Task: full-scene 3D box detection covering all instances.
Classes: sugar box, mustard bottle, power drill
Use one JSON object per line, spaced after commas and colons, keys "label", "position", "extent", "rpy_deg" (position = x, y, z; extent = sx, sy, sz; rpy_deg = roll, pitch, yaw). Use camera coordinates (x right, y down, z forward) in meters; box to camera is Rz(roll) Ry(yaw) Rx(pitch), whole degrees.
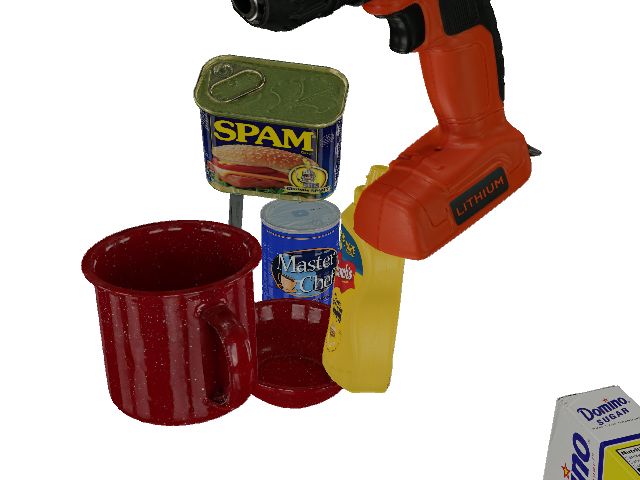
{"label": "sugar box", "position": [0.168, 0.156, 0.503], "extent": [0.048, 0.093, 0.176], "rpy_deg": [-9, 28, -21]}
{"label": "mustard bottle", "position": [0.042, 0.029, 0.927], "extent": [0.058, 0.192, 0.096], "rpy_deg": [3, 18, -12]}
{"label": "power drill", "position": [0.043, -0.086, 0.512], "extent": [0.184, 0.187, 0.057], "rpy_deg": [-34, 42, -29]}

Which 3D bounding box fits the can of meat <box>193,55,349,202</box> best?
{"label": "can of meat", "position": [-0.034, -0.075, 0.744], "extent": [0.102, 0.057, 0.084], "rpy_deg": [8, -39, 5]}

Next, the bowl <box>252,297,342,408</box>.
{"label": "bowl", "position": [-0.030, 0.127, 1.128], "extent": [0.162, 0.055, 0.162], "rpy_deg": [3, 31, -2]}

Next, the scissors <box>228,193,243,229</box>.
{"label": "scissors", "position": [-0.078, -0.073, 1.224], "extent": [0.096, 0.202, 0.016], "rpy_deg": [-12, -6, -14]}

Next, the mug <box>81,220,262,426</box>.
{"label": "mug", "position": [-0.068, 0.048, 0.557], "extent": [0.093, 0.081, 0.117], "rpy_deg": [-18, 28, -32]}

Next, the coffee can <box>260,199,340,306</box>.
{"label": "coffee can", "position": [-0.026, 0.026, 1.391], "extent": [0.103, 0.140, 0.103], "rpy_deg": [1, 26, 0]}
